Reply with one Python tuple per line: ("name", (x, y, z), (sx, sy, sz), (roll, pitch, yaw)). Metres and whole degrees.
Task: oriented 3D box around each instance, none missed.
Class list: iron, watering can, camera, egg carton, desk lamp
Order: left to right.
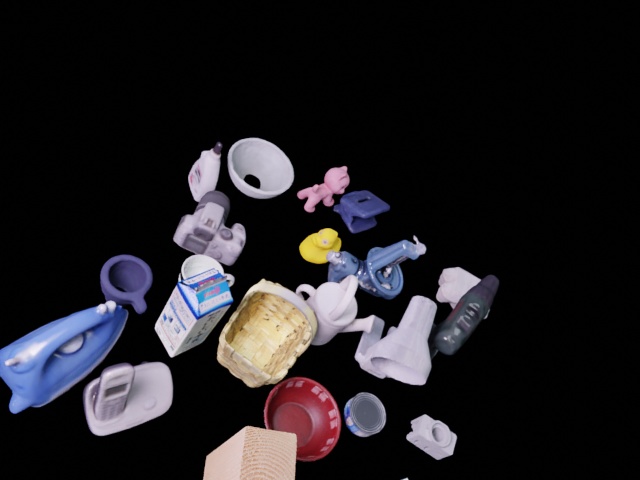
("iron", (-0.418, 0.163, 0.960), (0.118, 0.141, 0.259), (47, 48, 5))
("camera", (-0.223, -0.039, 1.238), (0.143, 0.100, 0.137), (25, 50, -14))
("watering can", (0.035, 0.142, 1.206), (0.173, 0.193, 0.101), (14, 53, -22))
("desk lamp", (0.164, 0.220, 1.217), (0.118, 0.213, 0.203), (31, 49, -9))
("egg carton", (0.376, 0.139, 1.493), (0.150, 0.069, 0.107), (28, 49, -11))

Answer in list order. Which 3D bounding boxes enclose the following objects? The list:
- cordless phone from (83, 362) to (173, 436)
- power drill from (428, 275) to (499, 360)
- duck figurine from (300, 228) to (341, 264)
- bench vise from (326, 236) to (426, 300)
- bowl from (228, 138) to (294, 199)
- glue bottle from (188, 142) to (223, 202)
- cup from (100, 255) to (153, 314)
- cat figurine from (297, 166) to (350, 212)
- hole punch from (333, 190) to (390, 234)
("cordless phone", (-0.306, 0.243, 0.943), (0.148, 0.184, 0.094), (-15, 68, -36))
("power drill", (0.306, 0.190, 1.324), (0.075, 0.208, 0.230), (43, 48, 2))
("duck figurine", (0.012, 0.005, 1.357), (0.105, 0.086, 0.077), (-9, 65, -34))
("bench vise", (0.126, 0.063, 1.296), (0.208, 0.219, 0.121), (1, 59, -30))
("bowl", (-0.152, -0.159, 1.378), (0.168, 0.074, 0.167), (15, 53, -21))
("glue bottle", (-0.245, -0.159, 1.257), (0.037, 0.173, 0.078), (-10, 65, -35))
("cup", (-0.360, 0.098, 1.068), (0.092, 0.094, 0.117), (-22, 72, -38))
("cat figurine", (0.021, -0.137, 1.437), (0.128, 0.117, 0.067), (-23, 73, -39))
("hole punch", (0.107, -0.084, 1.470), (0.109, 0.091, 0.101), (-21, 72, -38))
